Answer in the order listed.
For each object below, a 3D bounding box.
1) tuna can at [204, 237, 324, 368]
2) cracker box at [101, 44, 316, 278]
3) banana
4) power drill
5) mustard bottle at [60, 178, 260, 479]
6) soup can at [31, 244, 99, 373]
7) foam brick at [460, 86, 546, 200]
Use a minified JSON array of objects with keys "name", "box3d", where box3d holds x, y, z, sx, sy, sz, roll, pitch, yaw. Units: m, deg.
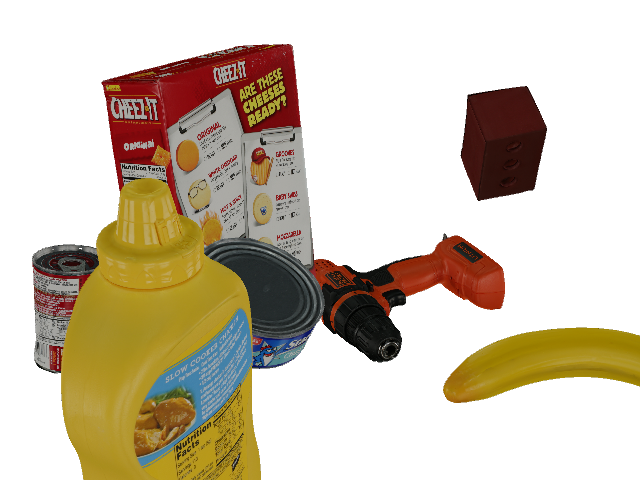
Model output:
[{"name":"tuna can","box3d":[-0.043,0.039,0.671,0.086,0.034,0.086,16,37,-13]},{"name":"cracker box","box3d":[-0.084,-0.040,0.866,0.072,0.214,0.163,5,20,35]},{"name":"banana","box3d":[0.185,0.093,0.791,0.197,0.037,0.069,2,32,-5]},{"name":"power drill","box3d":[0.091,0.056,1.095,0.187,0.057,0.185,-11,27,-21]},{"name":"mustard bottle","box3d":[-0.065,0.063,0.444,0.058,0.192,0.096,17,34,27]},{"name":"soup can","box3d":[-0.228,0.063,0.973,0.068,0.102,0.068,4,20,-2]},{"name":"foam brick","box3d":[0.150,-0.080,0.882,0.053,0.051,0.078,-11,-36,-5]}]
